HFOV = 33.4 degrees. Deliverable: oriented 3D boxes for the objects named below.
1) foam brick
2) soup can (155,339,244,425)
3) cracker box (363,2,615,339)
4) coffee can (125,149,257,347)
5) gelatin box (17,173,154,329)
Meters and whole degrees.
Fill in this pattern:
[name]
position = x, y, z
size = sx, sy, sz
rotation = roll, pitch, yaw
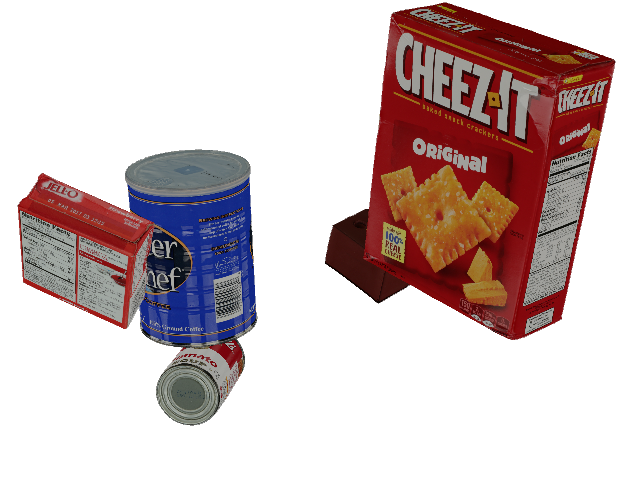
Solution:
[foam brick]
position = 0.052, 0.014, 1.060
size = 0.052, 0.051, 0.078
rotation = -27, 50, -37
[soup can]
position = -0.123, 0.140, 1.102
size = 0.068, 0.068, 0.102
rotation = 0, 16, 11
[cracker box]
position = 0.118, -0.054, 0.813
size = 0.071, 0.214, 0.164
rotation = -20, 36, -38
[coffee can]
position = -0.107, 0.005, 0.900
size = 0.103, 0.140, 0.103
rotation = -1, 22, 0
[gelatin box]
position = -0.140, 0.007, 0.639
size = 0.073, 0.030, 0.089
rotation = 24, -36, 3
